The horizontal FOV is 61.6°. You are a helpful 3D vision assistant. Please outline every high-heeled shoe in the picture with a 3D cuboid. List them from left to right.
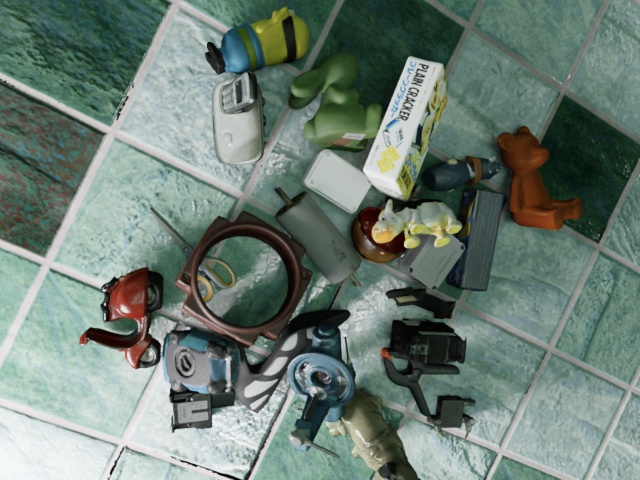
[{"bbox_3d":[-0.044,0.226,1.007,0.249,0.086,0.145,-17,103,-7],"label":"high-heeled shoe"}]

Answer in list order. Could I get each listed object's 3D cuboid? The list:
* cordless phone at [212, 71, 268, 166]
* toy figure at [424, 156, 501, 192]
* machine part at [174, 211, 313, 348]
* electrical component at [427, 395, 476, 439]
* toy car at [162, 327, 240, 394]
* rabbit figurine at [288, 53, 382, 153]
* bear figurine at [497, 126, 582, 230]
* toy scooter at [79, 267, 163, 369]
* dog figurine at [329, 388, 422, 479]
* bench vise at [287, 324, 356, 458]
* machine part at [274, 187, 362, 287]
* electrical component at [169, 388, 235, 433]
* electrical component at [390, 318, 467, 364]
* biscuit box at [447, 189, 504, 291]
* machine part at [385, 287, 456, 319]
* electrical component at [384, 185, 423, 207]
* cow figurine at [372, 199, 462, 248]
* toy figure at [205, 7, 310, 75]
[{"bbox_3d":[-0.122,-0.198,0.885,0.089,0.184,0.146,-4,97,-18],"label":"cordless phone"},{"bbox_3d":[0.283,-0.134,1.060,0.154,0.064,0.058,-14,62,-17],"label":"toy figure"},{"bbox_3d":[-0.130,0.068,0.931,0.201,0.087,0.201,32,71,-7],"label":"machine part"},{"bbox_3d":[0.276,0.367,1.119,0.102,0.045,0.078,11,95,-15],"label":"electrical component"},{"bbox_3d":[-0.196,0.208,0.948,0.162,0.103,0.109,-1,93,31],"label":"toy car"},{"bbox_3d":[0.023,-0.254,0.970,0.159,0.121,0.170,0,78,-7],"label":"rabbit figurine"},{"bbox_3d":[0.431,-0.128,1.067,0.120,0.132,0.195,-18,106,-38],"label":"bear figurine"},{"bbox_3d":[-0.341,0.135,0.924,0.135,0.075,0.183,4,100,-13],"label":"toy scooter"},{"bbox_3d":[0.103,0.372,1.001,0.121,0.191,0.172,-43,103,-6],"label":"dog figurine"},{"bbox_3d":[-0.002,0.274,0.925,0.129,0.241,0.223,15,119,11],"label":"bench vise"},{"bbox_3d":[-0.002,-0.003,0.991,0.079,0.079,0.243,-41,103,-7],"label":"machine part"},{"bbox_3d":[-0.215,0.305,0.987,0.119,0.048,0.074,0,97,-13],"label":"electrical component"},{"bbox_3d":[0.202,0.192,1.034,0.115,0.134,0.058,7,95,-12],"label":"electrical component"},{"bbox_3d":[0.311,0.001,1.080,0.063,0.059,0.202,9,93,-16],"label":"biscuit box"},{"bbox_3d":[0.203,0.121,1.064,0.139,0.084,0.039,22,63,-24],"label":"machine part"},{"bbox_3d":[0.159,-0.076,1.053,0.063,0.021,0.094,34,88,-15],"label":"electrical component"},{"bbox_3d":[0.165,-0.039,0.979,0.167,0.098,0.068,0,141,-22],"label":"cow figurine"},{"bbox_3d":[-0.104,-0.334,0.930,0.180,0.082,0.089,-29,114,-14],"label":"toy figure"}]
